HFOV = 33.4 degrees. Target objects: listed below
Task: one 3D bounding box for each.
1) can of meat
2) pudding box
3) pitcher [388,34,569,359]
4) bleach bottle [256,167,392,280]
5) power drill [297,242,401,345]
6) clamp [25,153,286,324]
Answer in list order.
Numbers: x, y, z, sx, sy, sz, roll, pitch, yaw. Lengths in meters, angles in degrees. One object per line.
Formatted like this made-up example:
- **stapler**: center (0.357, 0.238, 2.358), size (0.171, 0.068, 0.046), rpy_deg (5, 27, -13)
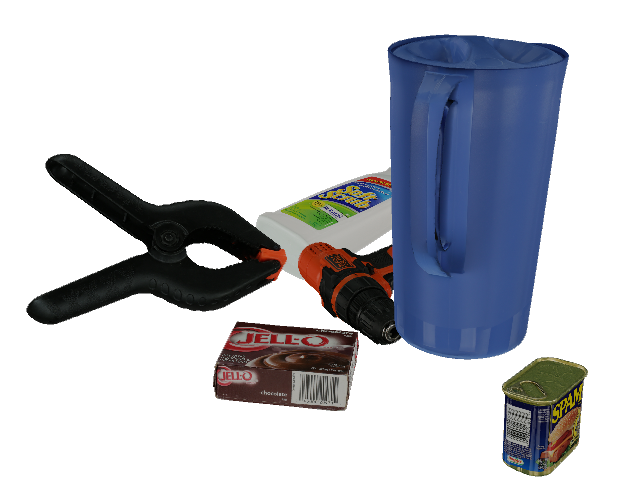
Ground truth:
- **can of meat**: center (0.222, 0.175, 1.064), size (0.058, 0.084, 0.101), rpy_deg (13, 22, 35)
- **pudding box**: center (-0.027, 0.105, 0.910), size (0.113, 0.039, 0.090), rpy_deg (6, 20, 5)
- **pitcher**: center (0.110, -0.032, 0.825), size (0.149, 0.243, 0.145), rpy_deg (-7, 22, -19)
- **bleach bottle**: center (0.045, -0.040, 1.327), size (0.250, 0.068, 0.103), rpy_deg (-30, 44, -35)
- **power drill**: center (0.091, 0.037, 1.080), size (0.187, 0.057, 0.185), rpy_deg (-12, 28, -22)
- **clamp**: center (-0.110, -0.003, 0.714), size (0.171, 0.120, 0.039), rpy_deg (1, -21, -21)
